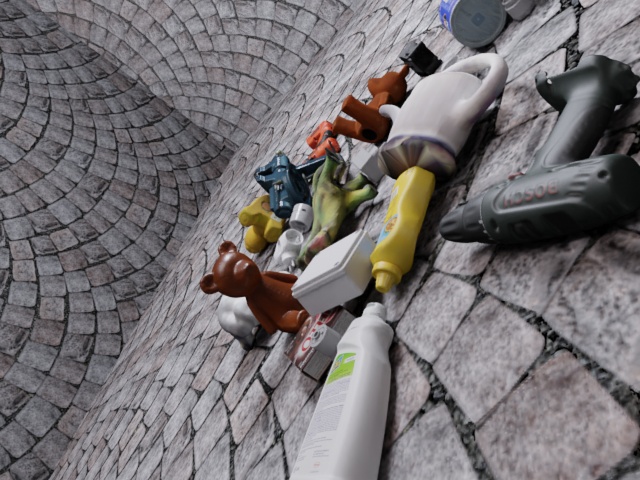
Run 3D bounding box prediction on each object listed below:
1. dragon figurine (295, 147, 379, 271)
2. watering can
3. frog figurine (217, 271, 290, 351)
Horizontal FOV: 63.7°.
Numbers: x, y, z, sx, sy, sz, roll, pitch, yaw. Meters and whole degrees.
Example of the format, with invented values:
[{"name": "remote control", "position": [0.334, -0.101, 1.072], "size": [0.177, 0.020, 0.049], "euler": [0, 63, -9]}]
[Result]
[{"name": "dragon figurine", "position": [0.003, -0.053, 1.056], "size": [0.241, 0.122, 0.415], "euler": [-59, 8, 11]}, {"name": "watering can", "position": [0.168, -0.193, 0.867], "size": [0.227, 0.103, 0.346], "euler": [-61, 21, -17]}, {"name": "frog figurine", "position": [-0.131, 0.119, 1.032], "size": [0.156, 0.123, 0.139], "euler": [-58, -5, 28]}]
